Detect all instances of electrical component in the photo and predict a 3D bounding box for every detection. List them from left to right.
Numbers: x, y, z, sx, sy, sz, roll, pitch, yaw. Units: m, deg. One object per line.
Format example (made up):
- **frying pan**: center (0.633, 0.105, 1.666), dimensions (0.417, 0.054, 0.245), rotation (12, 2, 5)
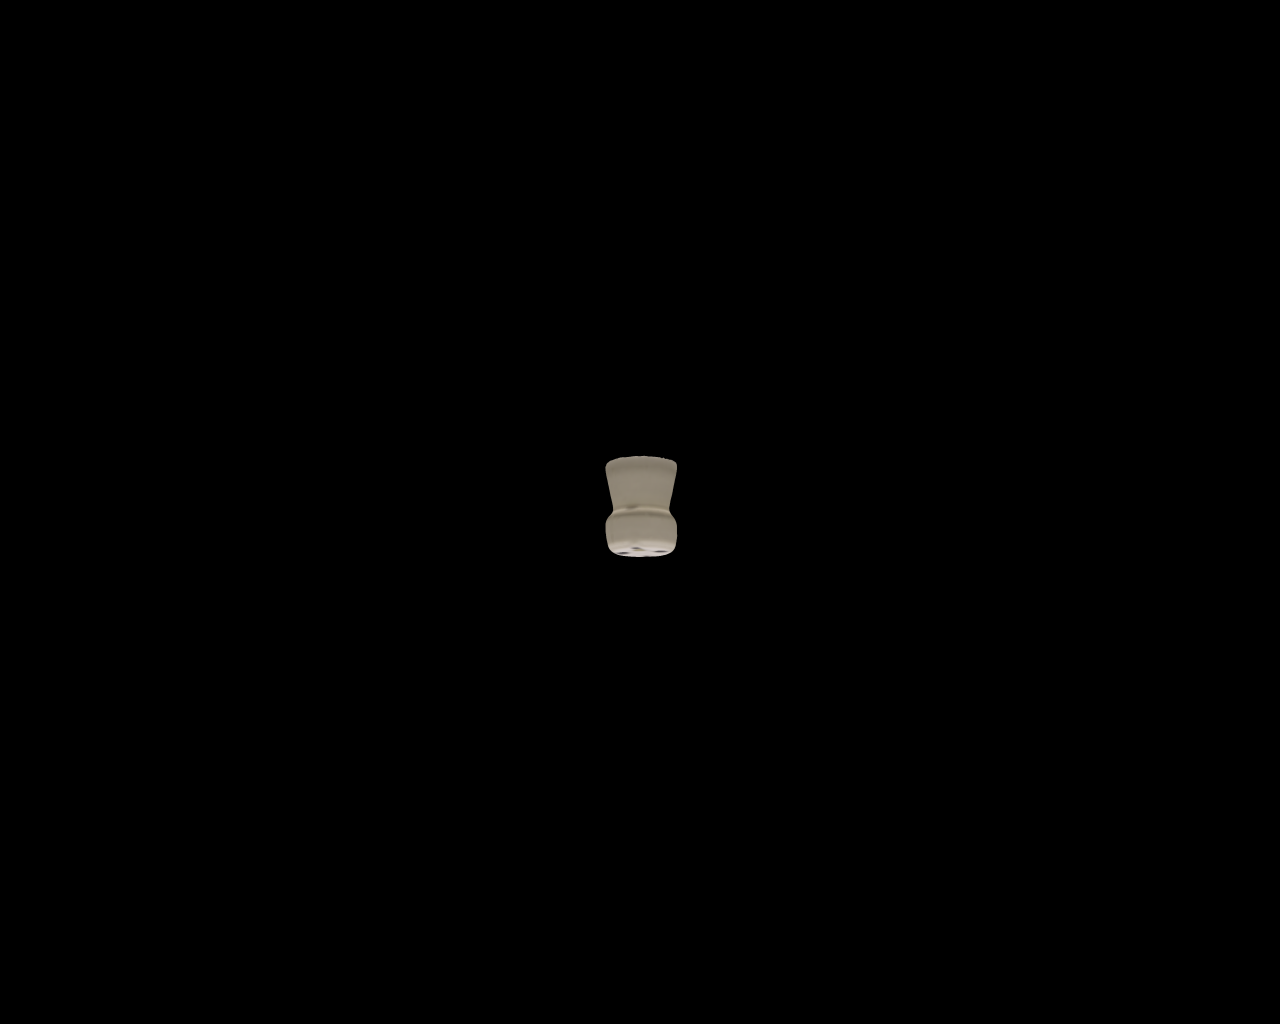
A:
- **electrical component**: center (0.001, -0.003, 0.650), dimensions (0.045, 0.055, 0.045), rotation (0, -11, 0)
